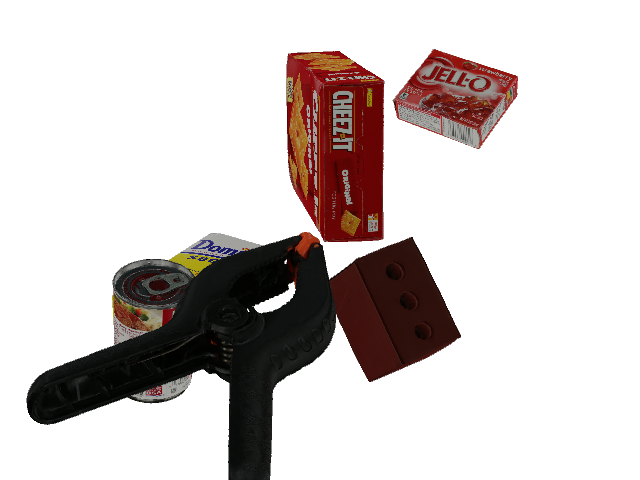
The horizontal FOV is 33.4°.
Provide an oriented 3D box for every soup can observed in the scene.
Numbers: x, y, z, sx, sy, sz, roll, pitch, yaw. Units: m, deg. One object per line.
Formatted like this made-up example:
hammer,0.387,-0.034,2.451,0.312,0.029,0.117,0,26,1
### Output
soup can,-0.138,0.076,0.888,0.068,0.102,0.068,5,32,-3

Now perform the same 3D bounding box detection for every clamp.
clamp,-0.037,0.055,0.504,0.120,0.039,0.171,30,48,24

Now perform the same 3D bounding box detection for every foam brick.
foam brick,0.048,0.048,0.724,0.052,0.078,0.051,-21,-10,-33

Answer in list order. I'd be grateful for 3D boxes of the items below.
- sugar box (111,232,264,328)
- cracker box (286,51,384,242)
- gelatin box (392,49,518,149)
sugar box,-0.124,0.049,1.105,0.093,0.048,0.176,15,32,25
cracker box,0.012,-0.107,1.144,0.072,0.164,0.214,-4,18,-9
gelatin box,0.122,-0.130,0.963,0.089,0.073,0.030,25,-29,26
